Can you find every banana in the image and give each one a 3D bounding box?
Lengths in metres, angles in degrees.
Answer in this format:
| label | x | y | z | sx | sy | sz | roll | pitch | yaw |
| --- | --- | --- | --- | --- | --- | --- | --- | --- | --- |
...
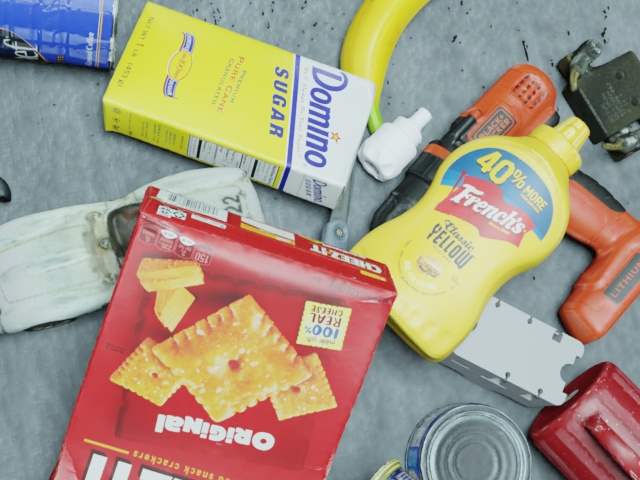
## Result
| label | x | y | z | sx | sy | sz | roll | pitch | yaw |
| --- | --- | --- | --- | --- | --- | --- | --- | --- | --- |
| banana | 0.070 | -0.177 | 0.819 | 0.069 | 0.037 | 0.197 | 43 | 75 | -32 |

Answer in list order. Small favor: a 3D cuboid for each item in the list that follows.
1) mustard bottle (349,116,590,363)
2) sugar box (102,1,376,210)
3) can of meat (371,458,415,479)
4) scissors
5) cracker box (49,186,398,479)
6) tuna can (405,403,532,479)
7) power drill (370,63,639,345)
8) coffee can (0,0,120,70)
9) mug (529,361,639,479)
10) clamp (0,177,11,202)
| label | x | y | z | sx | sy | sz | roll | pitch | yaw |
| --- | --- | --- | --- | --- | --- | --- | --- | --- | --- |
| mustard bottle | 0.112 | -0.014 | 0.729 | 0.191 | 0.058 | 0.096 | -44 | 76 | -6 |
| sugar box | -0.055 | -0.095 | 0.754 | 0.176 | 0.048 | 0.093 | 18 | 65 | 0 |
| can of meat | 0.065 | 0.201 | 0.695 | 0.084 | 0.102 | 0.057 | 36 | 68 | 25 |
| scissors | -0.005 | 0.001 | 0.754 | 0.096 | 0.016 | 0.202 | 8 | 70 | -32 |
| cracker box | -0.065 | 0.094 | 0.674 | 0.164 | 0.072 | 0.214 | 19 | 103 | -8 |
| tuna can | 0.106 | 0.159 | 0.761 | 0.086 | 0.034 | 0.086 | 2 | 79 | -12 |
| power drill | 0.153 | -0.012 | 0.791 | 0.187 | 0.057 | 0.184 | 44 | 80 | -2 |
| coffee can | -0.206 | -0.174 | 0.723 | 0.140 | 0.103 | 0.103 | 5 | 78 | -11 |
| mug | 0.202 | 0.141 | 0.746 | 0.093 | 0.117 | 0.081 | -44 | 85 | 6 |
| clamp | -0.308 | -0.031 | 0.708 | 0.171 | 0.039 | 0.120 | 32 | 69 | -2 |
